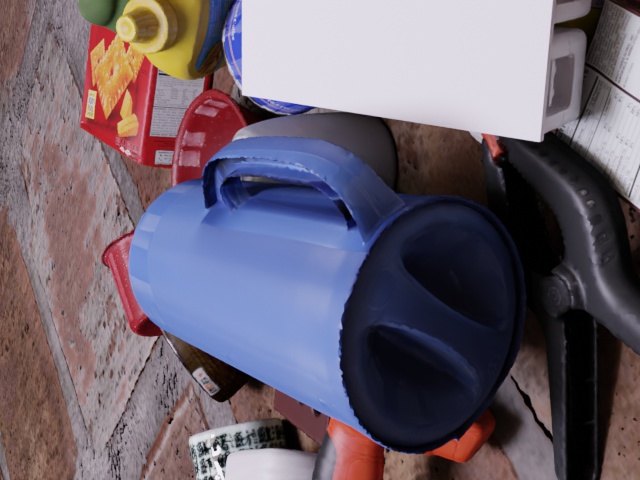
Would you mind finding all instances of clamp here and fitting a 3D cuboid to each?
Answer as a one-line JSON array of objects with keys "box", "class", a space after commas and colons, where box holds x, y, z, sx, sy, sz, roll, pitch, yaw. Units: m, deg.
[{"box": [0.144, 0.026, 0.556, 0.165, 0.036, 0.210, -35, 71, 62], "class": "clamp"}]

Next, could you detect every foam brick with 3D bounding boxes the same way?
[{"box": [0.007, 0.114, 0.800, 0.078, 0.051, 0.053, 26, 113, 54], "class": "foam brick"}]

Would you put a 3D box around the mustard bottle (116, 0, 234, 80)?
[{"box": [-0.085, -0.170, 0.801, 0.058, 0.191, 0.096, 28, 119, 19], "class": "mustard bottle"}]

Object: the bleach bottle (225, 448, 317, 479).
[{"box": [-0.041, 0.281, 0.770, 0.103, 0.068, 0.251, -24, 56, 59], "class": "bleach bottle"}]

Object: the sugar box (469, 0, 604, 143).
[{"box": [0.125, -0.144, 0.605, 0.093, 0.048, 0.176, 61, 137, 34], "class": "sugar box"}]

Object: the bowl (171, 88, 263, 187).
[{"box": [-0.070, -0.046, 0.909, 0.162, 0.055, 0.162, 5, 96, 57], "class": "bowl"}]

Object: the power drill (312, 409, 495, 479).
[{"box": [0.048, 0.187, 0.685, 0.184, 0.057, 0.188, 19, 98, 10], "class": "power drill"}]

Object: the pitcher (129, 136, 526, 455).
[{"box": [-0.014, 0.019, 0.623, 0.243, 0.144, 0.149, 13, 94, 50], "class": "pitcher"}]

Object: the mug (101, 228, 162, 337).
[{"box": [-0.151, 0.044, 1.024, 0.117, 0.093, 0.081, 88, 161, -68], "class": "mug"}]

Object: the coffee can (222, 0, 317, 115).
[{"box": [0.009, -0.148, 0.733, 0.141, 0.102, 0.103, -7, 86, 58], "class": "coffee can"}]

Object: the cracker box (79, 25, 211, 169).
[{"box": [-0.169, -0.192, 1.042, 0.164, 0.071, 0.214, 31, 117, 52], "class": "cracker box"}]

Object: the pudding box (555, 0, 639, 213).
[{"box": [0.175, -0.062, 0.537, 0.114, 0.039, 0.090, 51, 136, 47], "class": "pudding box"}]
